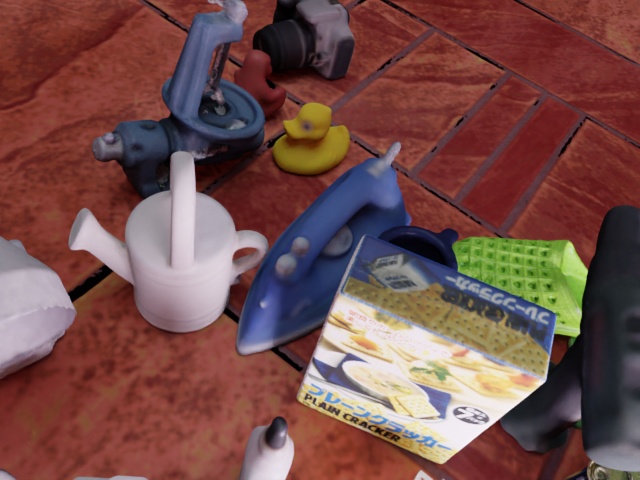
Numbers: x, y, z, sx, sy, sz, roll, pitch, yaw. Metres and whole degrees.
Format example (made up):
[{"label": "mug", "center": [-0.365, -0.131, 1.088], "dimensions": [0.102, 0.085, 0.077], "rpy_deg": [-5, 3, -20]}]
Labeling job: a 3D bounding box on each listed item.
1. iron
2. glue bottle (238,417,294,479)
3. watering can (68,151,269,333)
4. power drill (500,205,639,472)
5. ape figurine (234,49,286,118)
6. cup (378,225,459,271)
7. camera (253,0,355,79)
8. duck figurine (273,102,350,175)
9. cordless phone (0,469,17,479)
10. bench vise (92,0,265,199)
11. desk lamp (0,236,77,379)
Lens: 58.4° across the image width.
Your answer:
[{"label": "iron", "center": [0.006, 0.002, 0.603], "dimensions": [0.118, 0.141, 0.259], "rpy_deg": [35, 55, 13]}, {"label": "glue bottle", "center": [-0.042, 0.174, 0.447], "dimensions": [0.037, 0.173, 0.078], "rpy_deg": [15, 53, -1]}, {"label": "watering can", "center": [-0.138, 0.002, 0.537], "dimensions": [0.173, 0.194, 0.100], "rpy_deg": [-18, 60, -24]}, {"label": "power drill", "center": [0.246, 0.108, 0.539], "dimensions": [0.075, 0.208, 0.229], "rpy_deg": [14, 53, -2]}, {"label": "ape figurine", "center": [-0.085, -0.213, 0.771], "dimensions": [0.077, 0.092, 0.076], "rpy_deg": [43, 57, 18]}, {"label": "cup", "center": [0.100, 0.039, 0.628], "dimensions": [0.118, 0.095, 0.091], "rpy_deg": [-35, 68, -31]}, {"label": "camera", "center": [-0.035, -0.311, 0.848], "dimensions": [0.137, 0.101, 0.143], "rpy_deg": [-23, 62, -26]}, {"label": "duck figurine", "center": [-0.007, -0.138, 0.738], "dimensions": [0.105, 0.086, 0.077], "rpy_deg": [-14, 58, -21]}, {"label": "cordless phone", "center": [-0.261, 0.208, 0.364], "dimensions": [0.094, 0.185, 0.148], "rpy_deg": [37, 55, 15]}, {"label": "bench vise", "center": [-0.138, -0.143, 0.627], "dimensions": [0.121, 0.220, 0.208], "rpy_deg": [33, 54, 12]}, {"label": "desk lamp", "center": [-0.284, 0.039, 0.465], "dimensions": [0.118, 0.213, 0.203], "rpy_deg": [-26, 64, -28]}]
